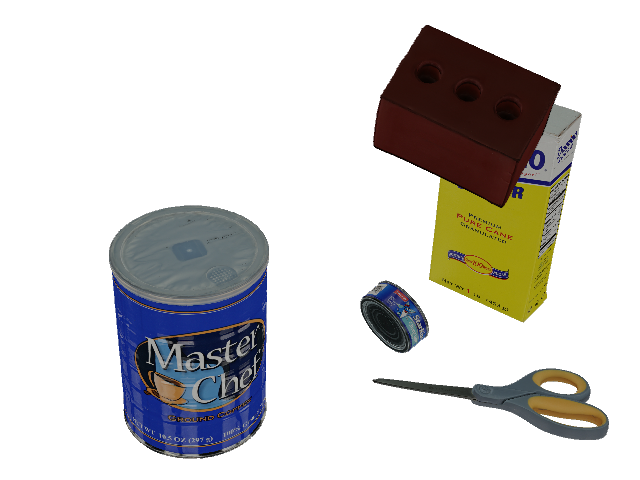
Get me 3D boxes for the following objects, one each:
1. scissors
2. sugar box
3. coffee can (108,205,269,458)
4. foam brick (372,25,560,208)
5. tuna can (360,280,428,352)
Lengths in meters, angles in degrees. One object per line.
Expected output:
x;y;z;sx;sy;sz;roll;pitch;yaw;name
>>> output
0.154;0.128;0.941;0.202;0.016;0.096;15;28;13;scissors
0.138;-0.029;0.826;0.093;0.176;0.048;24;45;28;sugar box
-0.087;0.062;0.724;0.103;0.140;0.103;2;35;-1;coffee can
0.073;-0.063;0.545;0.078;0.053;0.051;26;-22;13;foam brick
0.088;0.092;1.281;0.033;0.086;0.086;-38;17;-23;tuna can
